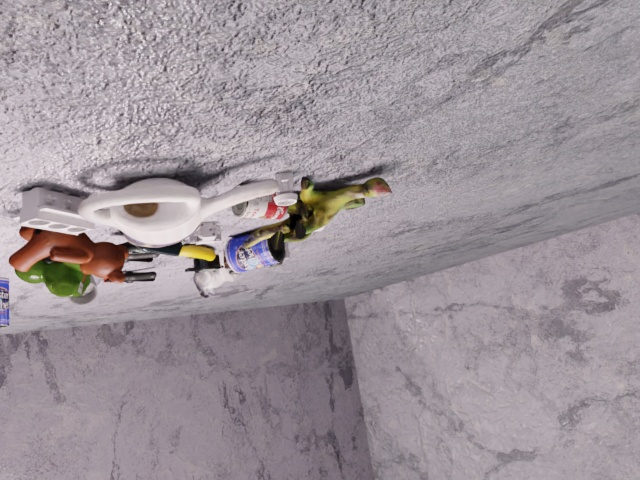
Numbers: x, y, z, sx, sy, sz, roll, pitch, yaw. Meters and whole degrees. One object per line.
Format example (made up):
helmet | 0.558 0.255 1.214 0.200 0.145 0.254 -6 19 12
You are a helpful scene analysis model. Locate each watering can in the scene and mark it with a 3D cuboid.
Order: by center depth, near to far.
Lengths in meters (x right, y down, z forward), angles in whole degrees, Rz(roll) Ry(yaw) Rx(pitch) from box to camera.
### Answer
watering can | -0.259 -0.058 0.969 0.348 0.105 0.222 -6 -11 -14

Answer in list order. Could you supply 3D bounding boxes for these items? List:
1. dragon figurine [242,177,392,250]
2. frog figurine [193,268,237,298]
dragon figurine | 0.004 -0.060 1.199 0.244 0.123 0.406 -10 -8 -38
frog figurine | -0.361 0.116 1.811 0.124 0.159 0.136 45 3 28
